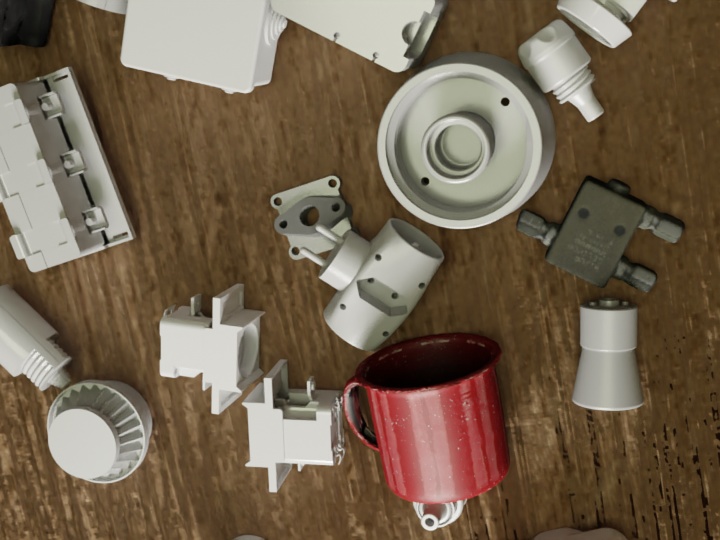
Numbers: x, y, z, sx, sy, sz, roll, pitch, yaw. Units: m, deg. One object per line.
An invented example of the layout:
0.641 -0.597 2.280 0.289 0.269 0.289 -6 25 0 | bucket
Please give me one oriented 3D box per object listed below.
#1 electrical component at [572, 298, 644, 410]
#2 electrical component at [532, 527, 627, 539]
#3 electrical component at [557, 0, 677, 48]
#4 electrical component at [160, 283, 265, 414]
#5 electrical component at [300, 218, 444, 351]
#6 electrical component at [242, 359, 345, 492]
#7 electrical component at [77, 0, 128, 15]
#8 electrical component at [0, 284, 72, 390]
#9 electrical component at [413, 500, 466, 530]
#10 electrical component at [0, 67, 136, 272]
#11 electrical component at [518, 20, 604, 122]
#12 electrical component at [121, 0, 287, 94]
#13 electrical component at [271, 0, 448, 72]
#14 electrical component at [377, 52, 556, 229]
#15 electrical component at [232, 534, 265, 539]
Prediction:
0.155 0.050 0.669 0.044 0.044 0.065 1 98 14 | electrical component
0.132 0.206 0.701 0.095 0.059 0.053 -17 98 17 | electrical component
0.147 -0.162 0.619 0.066 0.048 0.055 37 101 3 | electrical component
-0.102 0.051 0.733 0.064 0.042 0.081 6 104 16 | electrical component
0.000 0.000 0.690 0.079 0.043 0.077 33 109 -9 | electrical component
-0.043 0.106 0.731 0.064 0.042 0.081 1 104 12 | electrical component
-0.156 -0.209 0.684 0.043 0.043 0.081 23 107 8 | electrical component
-0.238 0.054 0.766 0.081 0.043 0.043 44 109 1 | electrical component
0.051 0.152 0.707 0.035 0.061 0.035 3 104 13 | electrical component
-0.212 -0.064 0.721 0.079 0.063 0.121 -17 98 17 | electrical component
0.123 -0.116 0.641 0.035 0.035 0.061 -35 95 19 | electrical component
-0.095 -0.164 0.676 0.100 0.048 0.099 14 106 10 | electrical component
0.002 -0.161 0.649 0.089 0.056 0.050 28 108 6 | electrical component
0.062 -0.076 0.651 0.108 0.060 0.108 3 104 13 | electrical component
-0.085 0.220 0.761 0.045 0.055 0.045 3 104 13 | electrical component
